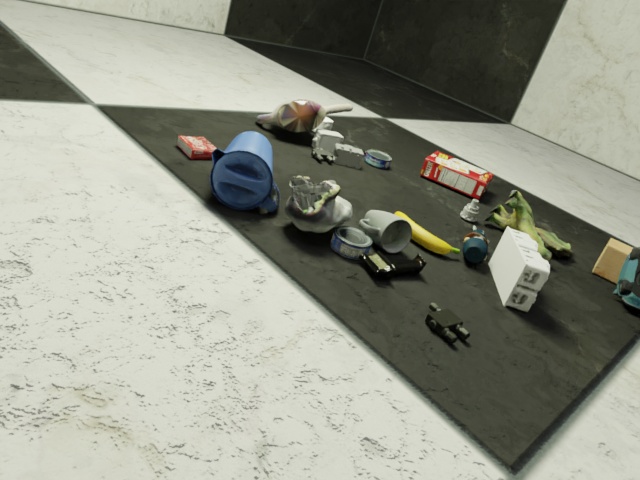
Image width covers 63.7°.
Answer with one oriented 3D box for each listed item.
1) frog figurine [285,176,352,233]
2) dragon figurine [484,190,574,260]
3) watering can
[{"bbox_3d":[0.003,-0.056,1.113,0.137,0.156,0.125,-6,60,18],"label":"frog figurine"},{"bbox_3d":[0.613,-0.032,1.476,0.244,0.120,0.415,44,34,11],"label":"dragon figurine"},{"bbox_3d":[-0.034,-0.420,1.702,0.348,0.103,0.227,-11,17,-11],"label":"watering can"}]
